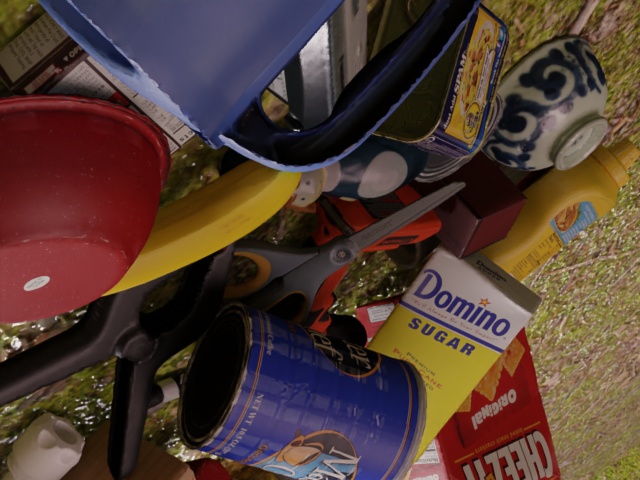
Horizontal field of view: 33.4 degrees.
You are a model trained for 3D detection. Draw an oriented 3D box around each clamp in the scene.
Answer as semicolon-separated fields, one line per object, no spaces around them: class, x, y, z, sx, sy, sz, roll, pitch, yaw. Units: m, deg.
clamp;-0.124;0.070;0.710;0.210;0.036;0.164;-46;139;-1

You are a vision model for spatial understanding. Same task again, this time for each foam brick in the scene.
foam brick;0.111;-0.034;0.834;0.051;0.078;0.053;-25;152;-30

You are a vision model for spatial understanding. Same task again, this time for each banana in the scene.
banana;-0.087;-0.009;0.631;0.198;0.037;0.069;-28;155;12

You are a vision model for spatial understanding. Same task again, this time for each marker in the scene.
marker;-0.102;0.113;0.851;0.120;0.020;0.020;-16;145;-40

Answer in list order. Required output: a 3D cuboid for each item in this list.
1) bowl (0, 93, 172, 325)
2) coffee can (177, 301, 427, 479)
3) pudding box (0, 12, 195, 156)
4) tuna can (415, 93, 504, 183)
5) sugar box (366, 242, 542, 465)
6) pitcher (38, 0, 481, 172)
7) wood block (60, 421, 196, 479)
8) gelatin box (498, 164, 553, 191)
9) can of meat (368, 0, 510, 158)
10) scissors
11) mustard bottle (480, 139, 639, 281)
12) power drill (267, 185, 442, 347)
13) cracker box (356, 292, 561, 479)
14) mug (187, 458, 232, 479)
bowl;-0.145;-0.003;0.521;0.162;0.055;0.162;-16;157;-7
coffee can;-0.013;0.112;0.731;0.140;0.103;0.103;22;121;-24
pudding box;-0.095;-0.082;0.535;0.090;0.039;0.113;-41;156;2
tuna can;0.090;-0.084;0.777;0.086;0.034;0.086;-30;152;-18
sugar box;0.093;0.091;0.878;0.176;0.093;0.048;-58;169;27
pitcher;-0.001;-0.155;0.416;0.243;0.145;0.149;-46;136;-2
wood block;-0.181;0.243;0.762;0.205;0.090;0.091;-46;142;-34
gelatin box;0.184;-0.053;0.953;0.089;0.030;0.073;-42;153;4
can of meat;0.075;-0.106;0.668;0.083;0.058;0.102;11;95;-60
scissors;-0.005;0.001;0.727;0.096;0.016;0.202;36;115;-21
mustard bottle;0.193;-0.019;0.915;0.192;0.058;0.096;-39;154;7
power drill;0.012;0.038;0.839;0.184;0.057;0.188;-3;136;-51
cracker box;0.134;0.145;0.994;0.163;0.214;0.072;-11;176;-45
mug;-0.122;0.234;0.888;0.082;0.093;0.117;-17;-171;19
